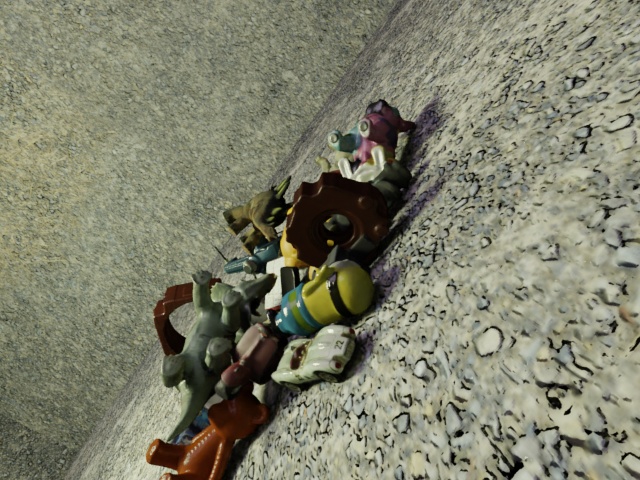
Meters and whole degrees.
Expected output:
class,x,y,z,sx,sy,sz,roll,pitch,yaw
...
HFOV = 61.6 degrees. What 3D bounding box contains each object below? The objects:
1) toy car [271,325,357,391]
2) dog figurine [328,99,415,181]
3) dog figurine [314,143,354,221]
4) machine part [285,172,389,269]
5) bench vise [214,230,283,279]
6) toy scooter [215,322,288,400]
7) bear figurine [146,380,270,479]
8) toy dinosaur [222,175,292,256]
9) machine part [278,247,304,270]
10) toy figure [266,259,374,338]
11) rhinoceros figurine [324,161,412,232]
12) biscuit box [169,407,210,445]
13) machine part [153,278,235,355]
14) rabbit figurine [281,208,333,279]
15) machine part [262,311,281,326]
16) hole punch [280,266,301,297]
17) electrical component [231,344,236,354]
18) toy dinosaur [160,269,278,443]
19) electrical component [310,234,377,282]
class,x,y,z,sx,sy,sz,roll,pitch,yaw
toy car,-0.011,0.177,0.801,0.202,0.056,0.073,-36,23,55
dog figurine,0.128,-0.194,1.112,0.108,0.191,0.219,-21,3,37
dog figurine,0.051,-0.121,1.243,0.172,0.121,0.190,-42,33,52
machine part,0.027,-0.025,0.897,0.179,0.179,0.056,-48,18,28
bench vise,-0.169,0.052,1.407,0.241,0.128,0.224,-16,23,32
toy scooter,-0.096,0.186,0.910,0.184,0.075,0.135,-19,-41,-63
bear figurine,-0.182,0.327,0.897,0.195,0.132,0.120,-58,37,8
toy dinosaur,-0.133,-0.072,1.333,0.198,0.105,0.472,-33,19,-3
machine part,-0.041,-0.012,1.300,0.079,0.079,0.243,-43,19,42
toy figure,0.003,0.099,0.836,0.180,0.089,0.082,-36,-8,22
rhinoceros figurine,0.090,-0.061,0.975,0.190,0.073,0.112,-45,15,12
biscuit box,-0.246,0.369,1.068,0.063,0.059,0.202,-55,2,-3
machine part,-0.286,0.199,1.300,0.201,0.201,0.087,-11,25,-3
rabbit figurine,-0.002,-0.003,1.084,0.173,0.121,0.162,-14,33,42
machine part,-0.123,0.212,1.143,0.084,0.039,0.139,-13,41,58
hole punch,-0.019,0.103,0.974,0.142,0.092,0.115,176,93,-70
electrical component,-0.227,0.257,1.221,0.134,0.115,0.058,-56,11,-11
toy dinosaur,-0.200,0.201,0.976,0.192,0.131,0.405,90,-165,-47
electrical component,0.046,0.048,0.880,0.119,0.075,0.048,-43,18,30
